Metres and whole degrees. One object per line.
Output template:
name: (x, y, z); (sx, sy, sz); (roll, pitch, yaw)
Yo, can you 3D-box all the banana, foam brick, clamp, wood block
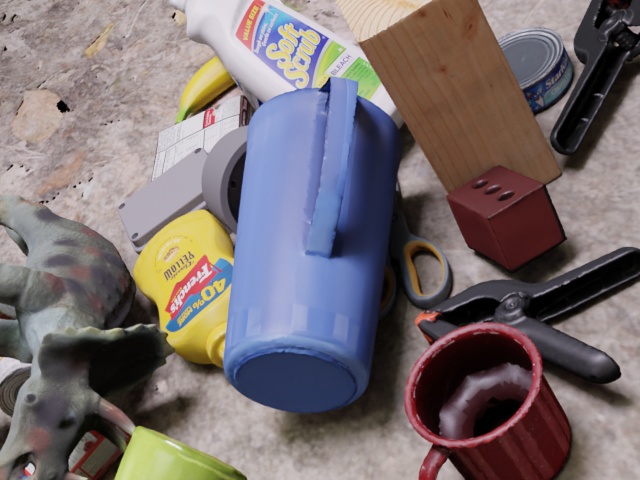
banana: (-0.081, -0.194, 1.197); (0.198, 0.037, 0.070); (-30, 56, 10)
foam brick: (0.141, -0.018, 0.814); (0.053, 0.051, 0.078); (-31, 22, -8)
clamp: (0.247, -0.162, 0.889); (0.165, 0.036, 0.210); (-41, 21, 23)
clamp: (0.153, 0.051, 0.768); (0.172, 0.039, 0.120); (1, 37, 41)
wood block: (0.102, -0.122, 0.844); (0.090, 0.206, 0.091); (-30, 39, 8)

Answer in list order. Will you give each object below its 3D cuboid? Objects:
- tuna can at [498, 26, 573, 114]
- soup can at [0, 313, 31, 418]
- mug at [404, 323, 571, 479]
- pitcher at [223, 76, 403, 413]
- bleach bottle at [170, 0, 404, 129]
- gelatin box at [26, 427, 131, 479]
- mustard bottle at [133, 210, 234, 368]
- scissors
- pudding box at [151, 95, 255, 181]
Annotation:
tuna can: (0.180, -0.149, 0.951); (0.086, 0.033, 0.086); (-21, 41, 19)
soup can: (-0.271, 0.112, 1.003); (0.068, 0.068, 0.102); (-32, 39, 6)
mug: (0.106, 0.123, 0.692); (0.093, 0.081, 0.117); (16, 62, 45)
pitcher: (-0.005, 0.001, 0.831); (0.145, 0.149, 0.242); (-18, 46, 29)
bleach bottle: (-0.038, -0.167, 1.002); (0.251, 0.068, 0.102); (33, 70, 12)
gelatin box: (-0.211, 0.182, 0.916); (0.089, 0.030, 0.073); (-50, 39, -16)
mustard bottle: (-0.100, 0.054, 0.939); (0.096, 0.058, 0.192); (-40, 39, 2)
scissors: (0.051, -0.001, 0.914); (0.096, 0.016, 0.202); (-33, 38, 4)
pudding box: (-0.120, -0.096, 1.122); (0.114, 0.039, 0.090); (-23, 39, 19)
